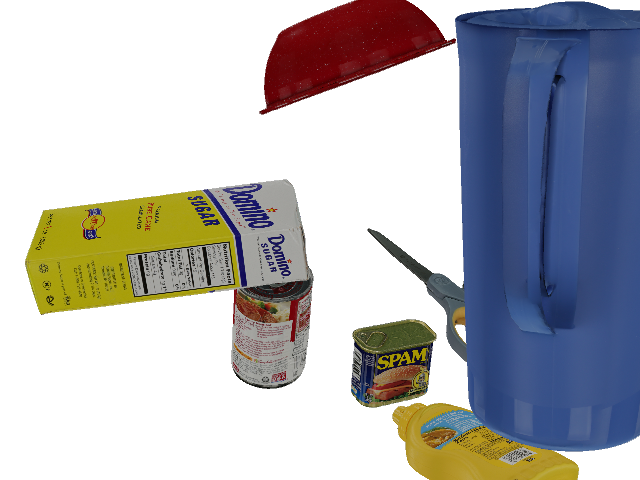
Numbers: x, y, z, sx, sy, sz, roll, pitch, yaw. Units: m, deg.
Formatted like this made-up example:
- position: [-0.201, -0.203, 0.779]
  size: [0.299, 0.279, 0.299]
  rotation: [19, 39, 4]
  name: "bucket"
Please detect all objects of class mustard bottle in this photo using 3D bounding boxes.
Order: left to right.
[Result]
- position: [0.136, 0.197, 0.989]
  size: [0.096, 0.058, 0.192]
  rotation: [-16, 25, -35]
  name: "mustard bottle"

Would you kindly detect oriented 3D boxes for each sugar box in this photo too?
- position: [-0.100, 0.001, 0.712]
  size: [0.176, 0.048, 0.093]
  rotation: [-10, 24, -3]
  name: "sugar box"

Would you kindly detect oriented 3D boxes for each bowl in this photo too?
- position: [0.019, -0.150, 0.825]
  size: [0.162, 0.055, 0.162]
  rotation: [-20, 7, 2]
  name: "bowl"

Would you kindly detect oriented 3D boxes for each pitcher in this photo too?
- position: [0.135, -0.008, 0.593]
  size: [0.149, 0.243, 0.145]
  rotation: [-7, 17, -19]
  name: "pitcher"

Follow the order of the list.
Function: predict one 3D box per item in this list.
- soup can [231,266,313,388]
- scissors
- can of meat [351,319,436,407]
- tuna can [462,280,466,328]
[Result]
- position: [-0.043, 0.070, 0.932]
  size: [0.068, 0.102, 0.068]
  rotation: [3, 35, -3]
  name: "soup can"
- position: [0.113, 0.039, 0.826]
  size: [0.096, 0.016, 0.202]
  rotation: [-4, 32, -17]
  name: "scissors"
- position: [0.088, 0.152, 1.318]
  size: [0.102, 0.084, 0.057]
  rotation: [-8, 28, -23]
  name: "can of meat"
- position: [0.186, 0.065, 1.163]
  size: [0.034, 0.086, 0.086]
  rotation: [1, 0, 34]
  name: "tuna can"
